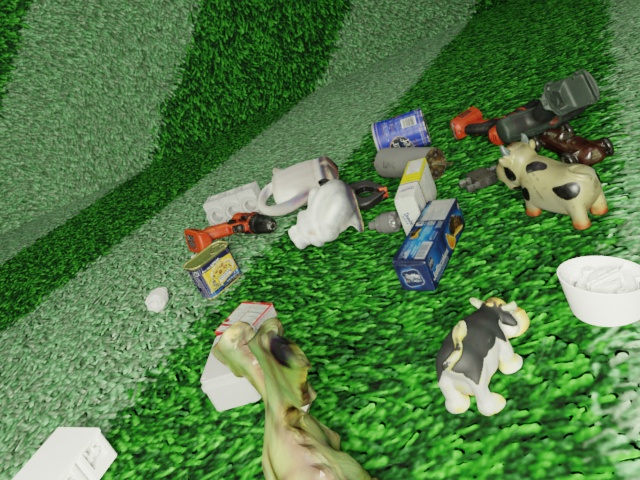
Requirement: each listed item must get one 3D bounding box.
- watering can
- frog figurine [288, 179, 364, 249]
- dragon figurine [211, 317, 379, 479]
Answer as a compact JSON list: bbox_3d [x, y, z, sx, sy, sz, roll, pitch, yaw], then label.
[{"bbox_3d":[-0.057,-0.161,1.380,0.224,0.102,0.354,-18,25,9],"label":"watering can"},{"bbox_3d":[0.003,-0.055,1.097,0.159,0.120,0.140,-17,61,0],"label":"frog figurine"},{"bbox_3d":[-0.013,0.190,0.478,0.123,0.239,0.412,-28,22,-22],"label":"dragon figurine"}]
